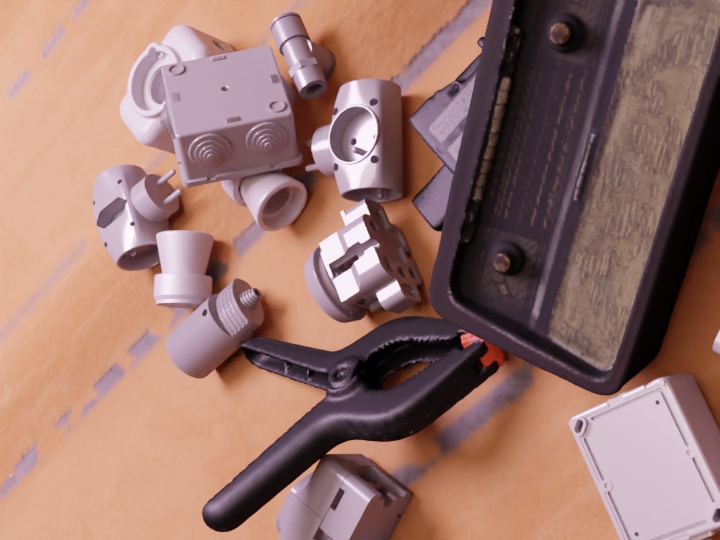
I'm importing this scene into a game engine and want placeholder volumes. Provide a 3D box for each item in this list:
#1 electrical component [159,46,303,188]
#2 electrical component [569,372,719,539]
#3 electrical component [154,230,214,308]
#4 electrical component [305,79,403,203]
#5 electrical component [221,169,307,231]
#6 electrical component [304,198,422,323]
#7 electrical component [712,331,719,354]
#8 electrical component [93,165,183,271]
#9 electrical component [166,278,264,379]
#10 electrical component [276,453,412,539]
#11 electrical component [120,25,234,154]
[{"bbox_3d":[-0.095,-0.114,0.780,0.100,0.048,0.099,-12,49,-7],"label":"electrical component"},{"bbox_3d":[0.169,0.111,0.588,0.062,0.061,0.096,-30,73,29],"label":"electrical component"},{"bbox_3d":[-0.137,0.000,0.833,0.045,0.045,0.055,-5,80,35],"label":"electrical component"},{"bbox_3d":[-0.007,-0.087,0.755,0.079,0.044,0.077,-8,77,35],"label":"electrical component"},{"bbox_3d":[-0.073,-0.062,0.798,0.055,0.045,0.045,44,108,33],"label":"electrical component"},{"bbox_3d":[0.000,0.000,0.728,0.057,0.058,0.078,-33,64,24],"label":"electrical component"},{"bbox_3d":[0.235,0.016,0.559,0.056,0.050,0.089,29,100,36],"label":"electrical component"},{"bbox_3d":[-0.173,-0.051,0.870,0.079,0.043,0.077,-34,64,27],"label":"electrical component"},{"bbox_3d":[-0.103,0.041,0.803,0.081,0.043,0.043,-41,61,24],"label":"electrical component"},{"bbox_3d":[-0.017,0.170,0.715,0.056,0.050,0.089,34,102,34],"label":"electrical component"},{"bbox_3d":[-0.143,-0.142,0.853,0.095,0.059,0.053,-50,58,18],"label":"electrical component"}]
